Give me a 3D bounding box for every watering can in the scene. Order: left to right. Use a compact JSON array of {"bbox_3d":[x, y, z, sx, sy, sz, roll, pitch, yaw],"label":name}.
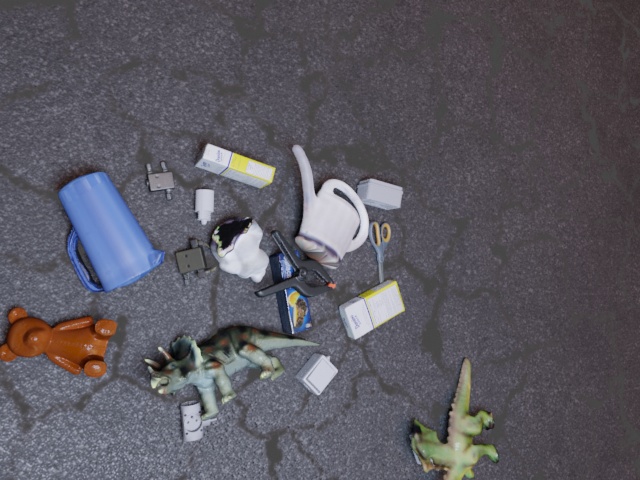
[{"bbox_3d":[0.004,-0.066,1.317,0.343,0.104,0.228,40,66,-36],"label":"watering can"}]

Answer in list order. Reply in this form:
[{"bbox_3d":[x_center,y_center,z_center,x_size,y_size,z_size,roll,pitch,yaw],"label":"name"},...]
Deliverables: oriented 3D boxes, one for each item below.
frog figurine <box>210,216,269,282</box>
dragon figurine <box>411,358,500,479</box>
[{"bbox_3d":[-0.185,0.024,1.252,0.140,0.123,0.156,-65,146,-26],"label":"frog figurine"},{"bbox_3d":[0.351,0.529,1.399,0.242,0.120,0.418,11,62,-31],"label":"dragon figurine"}]
